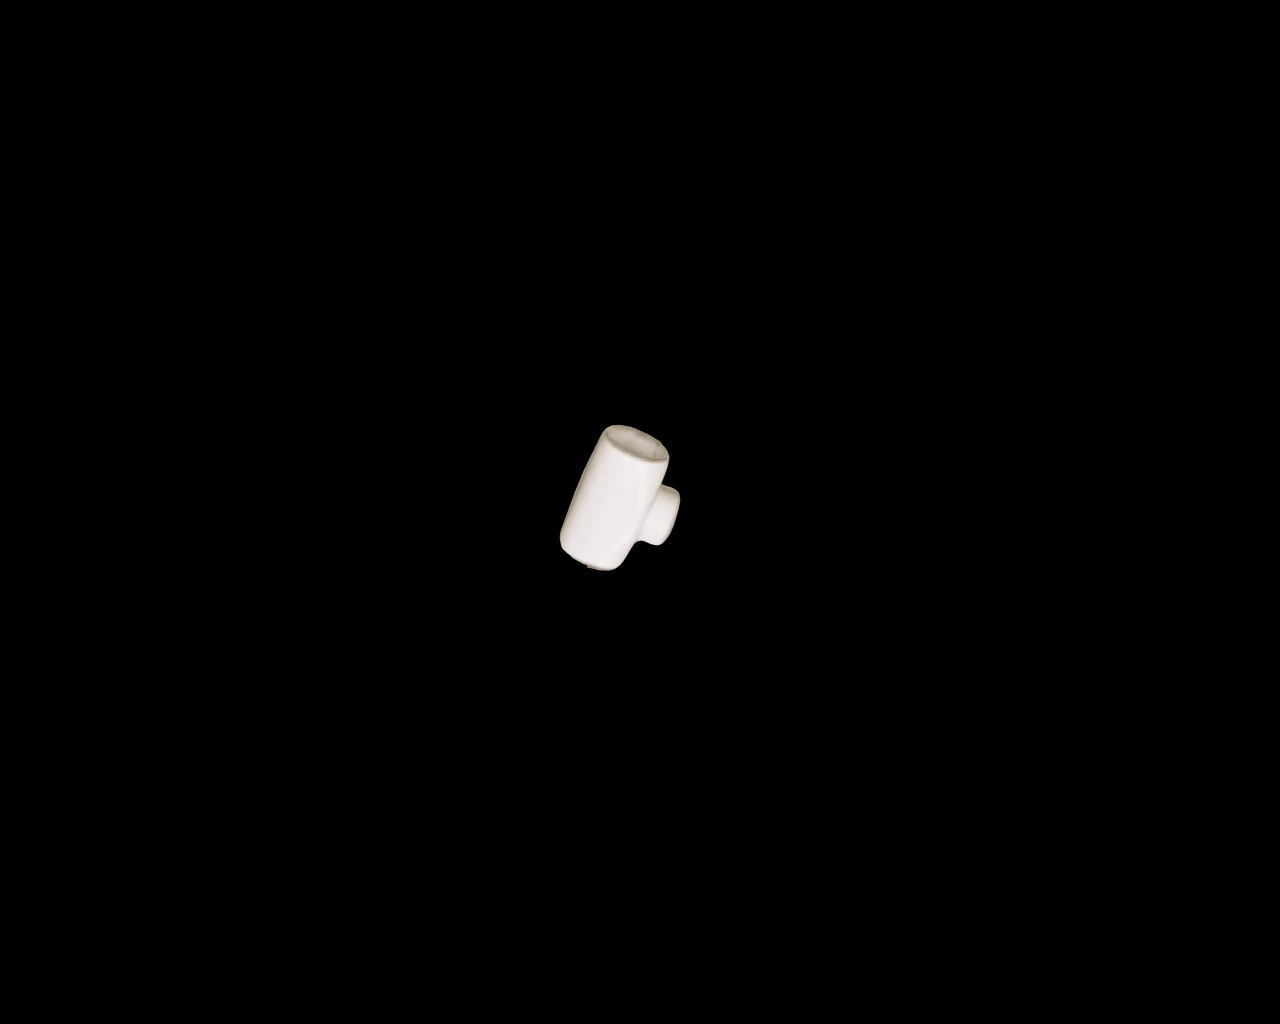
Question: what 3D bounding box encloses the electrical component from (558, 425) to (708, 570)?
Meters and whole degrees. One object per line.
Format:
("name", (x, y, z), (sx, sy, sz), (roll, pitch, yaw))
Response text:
("electrical component", (0.001, -0.003, 0.650), (0.079, 0.077, 0.044), (20, 24, -9))
